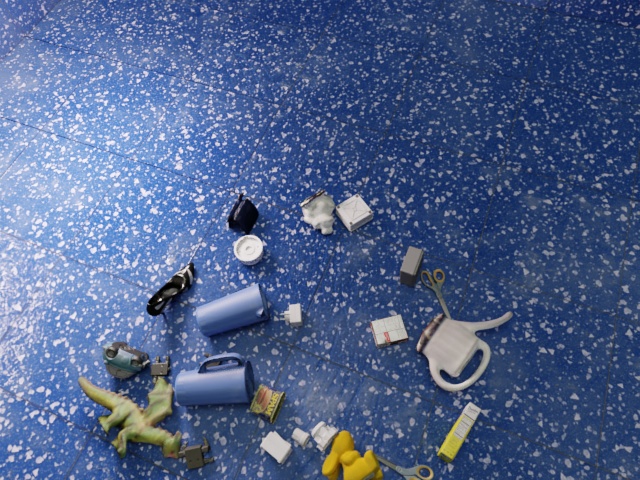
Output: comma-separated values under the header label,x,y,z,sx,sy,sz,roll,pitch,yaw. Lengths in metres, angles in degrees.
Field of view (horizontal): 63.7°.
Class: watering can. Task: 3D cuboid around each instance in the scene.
label,x,y,z,sx,sy,sz,roll,pitch,yaw
watering can,0.468,0.327,1.707,0.226,0.102,0.352,34,70,22

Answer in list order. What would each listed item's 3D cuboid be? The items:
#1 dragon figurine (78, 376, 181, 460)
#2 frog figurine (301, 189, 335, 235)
label,x,y,z,sx,sy,sz,roll,pitch,yaw
dragon figurine,-0.591,0.546,1.672,0.245,0.119,0.415,-31,68,-24
frog figurine,0.006,-0.101,2.009,0.139,0.122,0.158,-35,100,-24
